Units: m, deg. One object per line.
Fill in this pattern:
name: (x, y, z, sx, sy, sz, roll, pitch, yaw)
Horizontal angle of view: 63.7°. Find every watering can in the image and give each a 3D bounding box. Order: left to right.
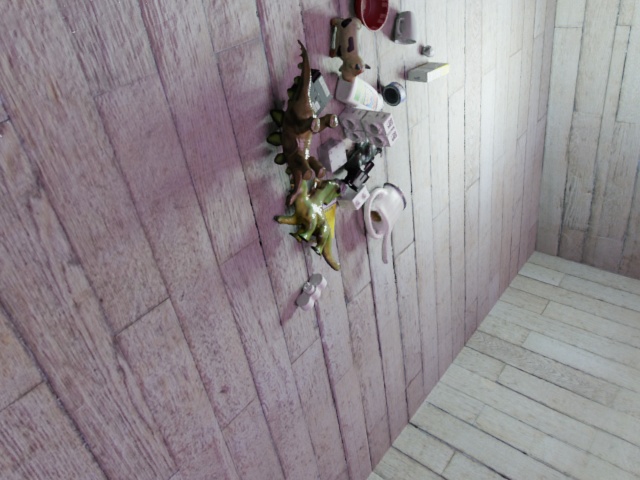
watering can: (0.263, -0.082, 2.062, 0.104, 0.340, 0.228, 16, 54, 37)

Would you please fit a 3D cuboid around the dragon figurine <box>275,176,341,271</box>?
dragon figurine: (0.005, -0.085, 1.694, 0.123, 0.245, 0.403, 19, -17, 43)
